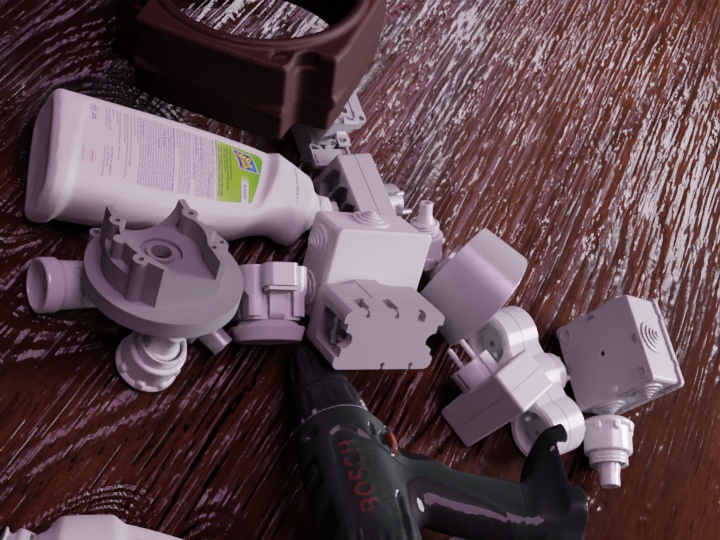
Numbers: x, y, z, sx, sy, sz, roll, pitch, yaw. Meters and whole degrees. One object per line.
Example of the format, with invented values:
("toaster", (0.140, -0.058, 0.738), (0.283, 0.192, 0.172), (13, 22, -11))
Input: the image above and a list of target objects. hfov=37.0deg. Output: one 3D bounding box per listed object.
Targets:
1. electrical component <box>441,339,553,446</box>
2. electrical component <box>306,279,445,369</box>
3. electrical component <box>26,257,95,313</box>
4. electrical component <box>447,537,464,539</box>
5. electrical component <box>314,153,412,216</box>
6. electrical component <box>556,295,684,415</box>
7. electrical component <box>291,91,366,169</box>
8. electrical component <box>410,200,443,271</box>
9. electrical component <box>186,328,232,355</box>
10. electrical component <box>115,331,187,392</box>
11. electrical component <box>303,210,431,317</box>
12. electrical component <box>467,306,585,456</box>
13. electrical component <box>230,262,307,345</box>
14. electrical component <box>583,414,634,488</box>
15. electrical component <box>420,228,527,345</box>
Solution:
("electrical component", (0.102, 0.092, 0.895), (0.047, 0.083, 0.075), (-32, 82, -42))
("electrical component", (0.010, 0.042, 0.839), (0.089, 0.050, 0.056), (3, 24, -32))
("electrical component", (-0.210, 0.011, 0.773), (0.046, 0.040, 0.040), (0, 63, -40))
("electrical component", (0.108, 0.250, 0.832), (0.099, 0.064, 0.099), (22, 57, -37))
("electrical component", (0.013, -0.057, 0.954), (0.076, 0.047, 0.083), (-8, 67, -36))
("electrical component", (0.234, 0.079, 0.982), (0.048, 0.100, 0.099), (13, 55, -42))
("electrical component", (-0.029, -0.133, 0.964), (0.042, 0.064, 0.081), (-5, 65, -36))
("electrical component", (0.057, -0.032, 0.957), (0.035, 0.061, 0.035), (2, 28, -1))
("electrical component", (-0.123, 0.036, 0.810), (0.062, 0.043, 0.043), (48, 48, -1))
("electrical component", (-0.144, 0.056, 0.771), (0.048, 0.062, 0.048), (16, 55, -24))
("electrical component", (0.000, 0.000, 0.880), (0.100, 0.099, 0.048), (2, 24, -31))
("electrical component", (0.157, 0.095, 0.950), (0.074, 0.052, 0.138), (-13, 70, -38))
("electrical component", (-0.071, 0.028, 0.833), (0.058, 0.078, 0.057), (2, 81, -23))
("electrical component", (0.221, 0.162, 0.958), (0.048, 0.048, 0.062), (15, 62, -25))
("electrical component", (0.096, 0.013, 0.932), (0.064, 0.099, 0.099), (44, 48, 6))
